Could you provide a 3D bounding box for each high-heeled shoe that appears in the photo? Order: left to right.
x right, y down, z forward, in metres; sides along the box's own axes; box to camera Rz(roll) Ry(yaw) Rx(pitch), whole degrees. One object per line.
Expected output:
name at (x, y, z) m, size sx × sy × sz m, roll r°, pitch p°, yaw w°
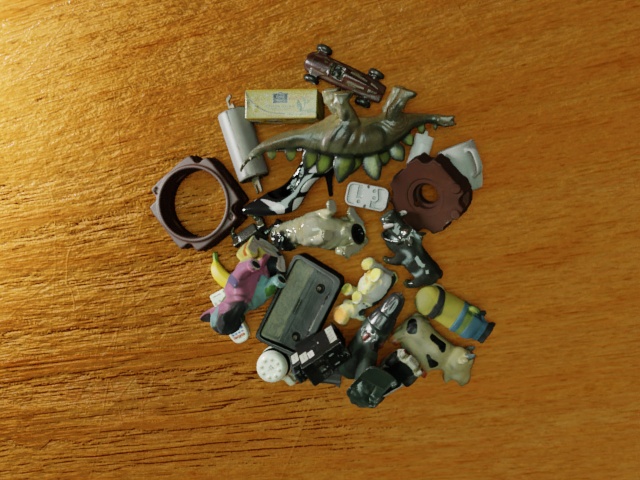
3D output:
high-heeled shoe at (-0.072, -0.145, 1.243) m, size 0.249 × 0.086 × 0.145 m, roll -15°, pitch 111°, yaw -8°

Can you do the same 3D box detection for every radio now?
radio at (-0.043, 0.157, 1.272) m, size 0.131 × 0.073 × 0.229 m, roll 28°, pitch 99°, yaw 10°

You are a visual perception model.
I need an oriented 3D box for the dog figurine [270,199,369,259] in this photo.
dog figurine at (-0.003, -0.008, 1.261) m, size 0.191 × 0.172 × 0.121 m, roll -15°, pitch 48°, yaw 45°

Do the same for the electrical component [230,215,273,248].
electrical component at (-0.165, -0.020, 1.290) m, size 0.102 × 0.078 × 0.045 m, roll -38°, pitch 63°, yaw 16°

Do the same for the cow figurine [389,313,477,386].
cow figurine at (0.264, 0.248, 1.214) m, size 0.127 × 0.085 × 0.195 m, roll -45°, pitch 83°, yaw 17°

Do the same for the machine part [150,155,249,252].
machine part at (-0.293, -0.088, 1.305) m, size 0.201 × 0.087 × 0.201 m, roll -38°, pitch 86°, yaw 12°

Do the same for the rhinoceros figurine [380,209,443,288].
rhinoceros figurine at (0.195, 0.020, 1.191) m, size 0.073 × 0.112 × 0.190 m, roll -36°, pitch 92°, yaw -29°

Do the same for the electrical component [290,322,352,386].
electrical component at (-0.003, 0.254, 1.185) m, size 0.134 × 0.115 × 0.058 m, roll -34°, pitch 106°, yaw 2°

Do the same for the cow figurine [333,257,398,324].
cow figurine at (0.104, 0.129, 1.242) m, size 0.167 × 0.098 × 0.068 m, roll -53°, pitch 42°, yaw 12°

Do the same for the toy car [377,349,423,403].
toy car at (0.152, 0.310, 1.215) m, size 0.073 × 0.056 × 0.201 m, roll 48°, pitch 129°, yaw 4°

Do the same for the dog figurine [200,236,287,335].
dog figurine at (-0.183, 0.118, 1.245) m, size 0.108 × 0.192 × 0.219 m, roll 33°, pitch 113°, yaw -24°

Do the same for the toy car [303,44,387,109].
toy car at (0.055, -0.376, 1.238) m, size 0.202 × 0.053 × 0.089 m, roll 29°, pitch 95°, yaw 10°

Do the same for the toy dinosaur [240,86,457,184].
toy dinosaur at (0.057, -0.225, 1.157) m, size 0.472 × 0.105 × 0.198 m, roll -3°, pitch 110°, yaw 1°

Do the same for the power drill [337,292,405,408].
power drill at (0.114, 0.240, 1.154) m, size 0.086 × 0.207 × 0.232 m, roll 28°, pitch 114°, yaw -17°

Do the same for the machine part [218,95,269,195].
machine part at (-0.183, -0.225, 1.280) m, size 0.079 × 0.079 × 0.243 m, roll -20°, pitch 89°, yaw 12°

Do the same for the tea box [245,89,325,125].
tea box at (-0.079, -0.306, 1.244) m, size 0.170 × 0.098 × 0.068 m, roll 1°, pitch 94°, yaw 10°

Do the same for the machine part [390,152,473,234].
machine part at (0.238, -0.100, 1.176) m, size 0.180 × 0.056 × 0.179 m, roll 17°, pitch 122°, yaw 29°

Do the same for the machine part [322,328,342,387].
machine part at (0.022, 0.279, 1.285) m, size 0.084 × 0.039 × 0.138 m, roll 9°, pitch 96°, yaw 16°

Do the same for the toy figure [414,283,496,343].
toy figure at (0.298, 0.162, 1.196) m, size 0.180 × 0.089 × 0.082 m, roll 33°, pitch 91°, yaw 10°

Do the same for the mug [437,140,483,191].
mug at (0.320, -0.158, 1.172) m, size 0.081 × 0.110 × 0.107 m, roll -25°, pitch 99°, yaw -21°
